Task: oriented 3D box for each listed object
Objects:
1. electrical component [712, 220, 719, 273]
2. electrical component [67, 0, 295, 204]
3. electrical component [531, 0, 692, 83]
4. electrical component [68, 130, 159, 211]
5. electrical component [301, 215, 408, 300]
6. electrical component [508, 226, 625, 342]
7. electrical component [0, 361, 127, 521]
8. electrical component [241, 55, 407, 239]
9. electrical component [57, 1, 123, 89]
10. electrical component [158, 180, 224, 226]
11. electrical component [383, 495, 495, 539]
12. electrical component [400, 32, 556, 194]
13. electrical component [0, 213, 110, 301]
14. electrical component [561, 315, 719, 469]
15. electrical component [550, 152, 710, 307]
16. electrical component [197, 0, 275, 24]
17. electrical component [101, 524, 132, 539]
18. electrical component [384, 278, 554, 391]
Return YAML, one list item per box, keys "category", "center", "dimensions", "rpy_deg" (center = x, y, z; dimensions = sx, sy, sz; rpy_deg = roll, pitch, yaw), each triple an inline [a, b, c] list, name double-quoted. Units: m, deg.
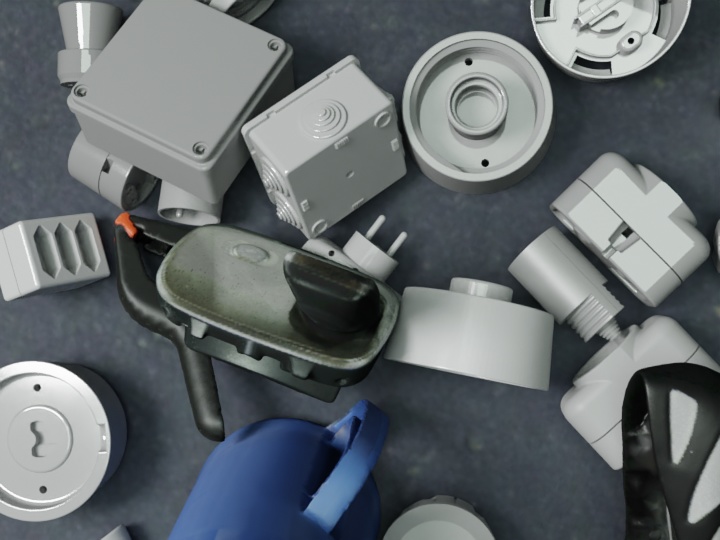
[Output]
- category: "electrical component"
  center: [0.272, -0.017, 0.701]
  dimensions: [0.080, 0.051, 0.080]
  rpy_deg: [0, 90, 7]
- category: "electrical component"
  center: [-0.114, -0.116, 0.707]
  dimensions: [0.109, 0.056, 0.108]
  rpy_deg: [26, 67, 12]
- category: "electrical component"
  center: [0.162, -0.173, 0.707]
  dimensions: [0.099, 0.064, 0.099]
  rpy_deg: [0, 90, 6]
- category: "electrical component"
  center: [-0.170, -0.076, 0.750]
  dimensions: [0.047, 0.055, 0.055]
  rpy_deg: [29, 93, 9]
- category: "electrical component"
  center: [0.000, 0.000, 0.735]
  dimensions: [0.077, 0.043, 0.079]
  rpy_deg: [38, 94, 5]
- category: "electrical component"
  center: [0.142, 0.015, 0.714]
  dimensions: [0.043, 0.043, 0.081]
  rpy_deg: [-43, 78, 5]
- category: "electrical component"
  center: [-0.216, 0.115, 0.750]
  dimensions: [0.108, 0.060, 0.108]
  rpy_deg: [0, 90, 7]
- category: "electrical component"
  center: [-0.019, -0.077, 0.701]
  dimensions: [0.100, 0.099, 0.048]
  rpy_deg: [-35, 62, -10]
- category: "electrical component"
  center: [-0.190, -0.157, 0.757]
  dimensions: [0.045, 0.045, 0.055]
  rpy_deg: [1, 90, 6]
- category: "electrical component"
  center: [-0.113, -0.075, 0.746]
  dimensions: [0.043, 0.043, 0.081]
  rpy_deg: [5, 77, 6]
- category: "electrical component"
  center: [0.054, 0.193, 0.724]
  dimensions: [0.080, 0.051, 0.080]
  rpy_deg: [0, 90, 6]
- category: "electrical component"
  center: [0.078, -0.106, 0.718]
  dimensions: [0.108, 0.060, 0.108]
  rpy_deg: [0, 90, 6]
- category: "electrical component"
  center: [-0.229, -0.005, 0.755]
  dimensions: [0.077, 0.066, 0.047]
  rpy_deg: [-18, 87, 35]
- category: "electrical component"
  center: [0.181, 0.076, 0.709]
  dimensions: [0.095, 0.054, 0.059]
  rpy_deg: [-43, 85, 5]
- category: "electrical component"
  center: [0.180, -0.030, 0.709]
  dimensions: [0.059, 0.054, 0.095]
  rpy_deg: [-44, 85, 4]
- category: "electrical component"
  center: [-0.093, -0.201, 0.740]
  dimensions: [0.078, 0.058, 0.057]
  rpy_deg: [-37, 83, 5]
- category: "electrical component"
  center: [-0.167, 0.213, 0.753]
  dimensions: [0.045, 0.045, 0.055]
  rpy_deg: [-40, 86, 5]
- category: "electrical component"
  center: [0.074, 0.038, 0.697]
  dimensions: [0.108, 0.108, 0.060]
  rpy_deg: [11, 85, 6]
